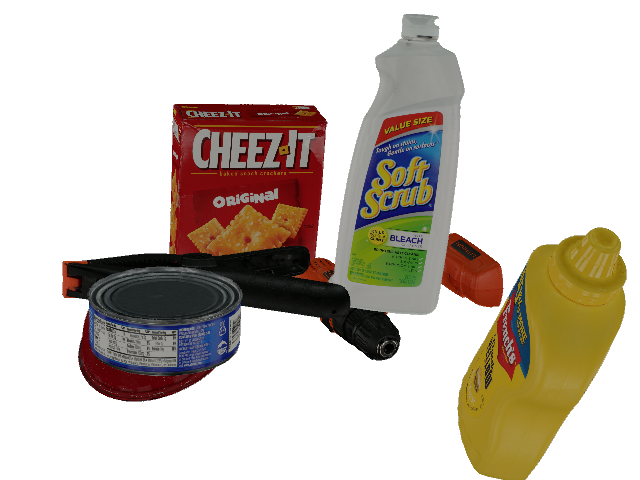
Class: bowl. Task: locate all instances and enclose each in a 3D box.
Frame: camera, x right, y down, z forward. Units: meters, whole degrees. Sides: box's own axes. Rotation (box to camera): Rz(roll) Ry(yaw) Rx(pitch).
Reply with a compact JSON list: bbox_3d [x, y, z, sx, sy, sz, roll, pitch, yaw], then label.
[{"bbox_3d":[-0.161,0.072,1.004,0.162,0.055,0.162,-10,43,9],"label":"bowl"}]

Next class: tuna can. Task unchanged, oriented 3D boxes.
[{"bbox_3d":[-0.087,0.044,0.600,0.086,0.034,0.086,2,18,-1],"label":"tuna can"}]

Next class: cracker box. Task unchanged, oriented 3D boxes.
[{"bbox_3d":[-0.084,-0.042,1.201,0.164,0.214,0.072,-2,23,-16],"label":"cracker box"}]

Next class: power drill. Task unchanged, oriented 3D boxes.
[{"bbox_3d":[0.089,0.053,1.094,0.187,0.057,0.185,-11,27,-21],"label":"power drill"}]

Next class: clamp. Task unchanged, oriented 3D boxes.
[{"bbox_3d":[-0.085,0.031,0.803,0.209,0.036,0.165,-1,10,-18],"label":"clamp"}]

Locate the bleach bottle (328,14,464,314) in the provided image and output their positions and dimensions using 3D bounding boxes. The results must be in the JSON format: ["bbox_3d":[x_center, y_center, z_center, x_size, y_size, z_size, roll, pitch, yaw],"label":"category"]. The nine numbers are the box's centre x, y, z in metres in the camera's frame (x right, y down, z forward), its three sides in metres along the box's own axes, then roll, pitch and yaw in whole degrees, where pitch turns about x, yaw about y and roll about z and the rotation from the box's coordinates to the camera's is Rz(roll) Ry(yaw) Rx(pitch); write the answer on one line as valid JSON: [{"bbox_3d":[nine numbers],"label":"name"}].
[{"bbox_3d":[0.066,-0.066,0.913,0.102,0.251,0.068,6,16,8],"label":"bleach bottle"}]

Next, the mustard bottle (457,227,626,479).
[{"bbox_3d":[0.134,0.059,0.634,0.058,0.096,0.192,13,-40,-3],"label":"mustard bottle"}]
